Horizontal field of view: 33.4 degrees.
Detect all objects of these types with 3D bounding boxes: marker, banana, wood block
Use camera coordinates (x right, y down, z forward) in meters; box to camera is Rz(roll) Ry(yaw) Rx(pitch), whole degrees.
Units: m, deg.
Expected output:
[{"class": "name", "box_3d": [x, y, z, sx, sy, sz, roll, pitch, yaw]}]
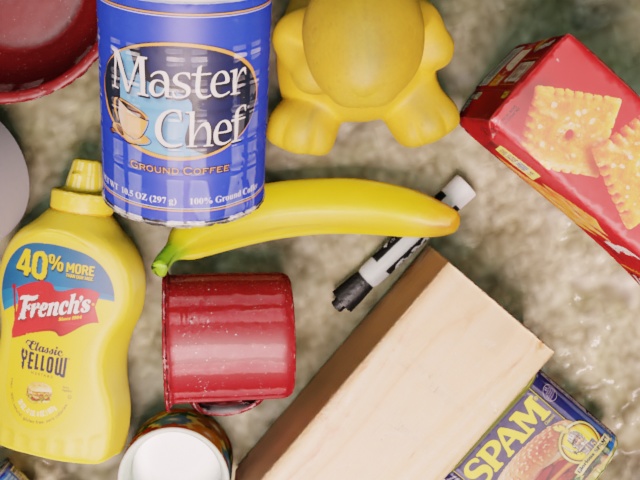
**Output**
[{"class": "marker", "box_3d": [0.054, 0.004, 0.713, 0.121, 0.020, 0.020, -43, 96, 4]}, {"class": "banana", "box_3d": [-0.012, -0.011, 0.690, 0.197, 0.069, 0.037, -10, 136, -7]}, {"class": "wood block", "box_3d": [0.042, 0.114, 0.690, 0.090, 0.091, 0.206, 40, 94, -5]}]

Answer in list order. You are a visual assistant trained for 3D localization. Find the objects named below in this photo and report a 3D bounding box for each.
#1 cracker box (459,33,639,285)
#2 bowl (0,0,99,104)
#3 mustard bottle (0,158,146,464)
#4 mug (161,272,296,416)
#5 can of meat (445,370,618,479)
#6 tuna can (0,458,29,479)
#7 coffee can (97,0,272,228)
[{"class": "cracker box", "box_3d": [0.186, -0.025, 0.640, 0.213, 0.164, 0.072, 42, 96, -5]}, {"class": "bowl", "box_3d": [-0.197, -0.166, 0.671, 0.162, 0.055, 0.162, 0, 97, -1]}, {"class": "mustard bottle", "box_3d": [-0.163, 0.042, 0.693, 0.096, 0.058, 0.192, 10, 96, 16]}, {"class": "mug", "box_3d": [-0.059, 0.072, 0.692, 0.081, 0.093, 0.117, -1, 127, -6]}, {"class": "can of meat", "box_3d": [0.135, 0.139, 0.712, 0.084, 0.057, 0.102, 41, 95, -8]}, {"class": "tuna can", "box_3d": [-0.224, 0.185, 0.697, 0.086, 0.086, 0.033, -43, 97, 4]}, {"class": "coffee can", "box_3d": [-0.081, -0.092, 0.638, 0.103, 0.103, 0.140, 3, 117, -1]}]
